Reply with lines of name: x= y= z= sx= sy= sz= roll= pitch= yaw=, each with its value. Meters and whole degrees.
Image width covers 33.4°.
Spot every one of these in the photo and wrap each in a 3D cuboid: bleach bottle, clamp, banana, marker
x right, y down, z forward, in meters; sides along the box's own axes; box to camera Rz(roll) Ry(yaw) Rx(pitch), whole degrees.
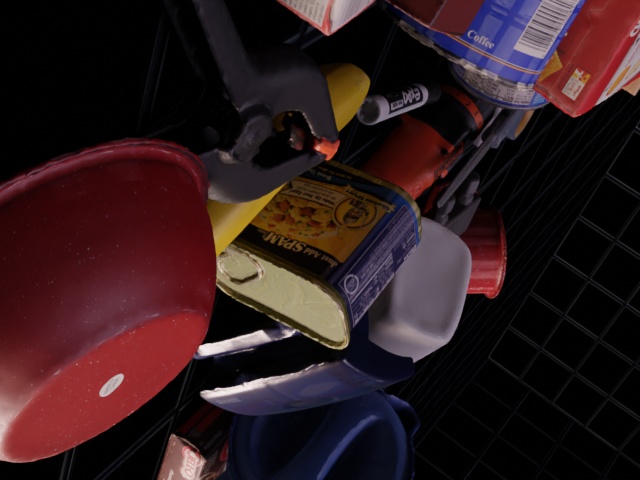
bleach bottle: x=0.019 y=0.079 z=0.856 sx=0.251 sy=0.068 sz=0.102 roll=-41 pitch=-155 yaw=51
clamp: x=-0.040 y=-0.061 z=0.455 sx=0.171 sy=0.039 sz=0.120 roll=-14 pitch=143 yaw=-56
banana: x=-0.027 y=-0.041 z=0.568 sx=0.197 sy=0.037 sz=0.070 roll=-46 pitch=161 yaw=-31
marker: x=0.057 y=-0.098 z=0.744 sx=0.120 sy=0.020 sz=0.020 roll=-28 pitch=151 yaw=-60

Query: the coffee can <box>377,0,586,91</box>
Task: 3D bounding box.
coffee can: x=0.108 y=-0.167 z=0.576 sx=0.140 sy=0.103 sz=0.102 roll=-60 pitch=165 yaw=23

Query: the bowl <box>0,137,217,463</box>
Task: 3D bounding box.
bowl: x=-0.096 y=0.036 z=0.411 sx=0.162 sy=0.055 sz=0.162 roll=-34 pitch=162 yaw=-13

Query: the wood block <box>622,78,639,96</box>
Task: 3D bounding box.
wood block: x=0.292 y=-0.247 z=0.951 sx=0.206 sy=0.090 sz=0.090 roll=-58 pitch=-165 yaw=16

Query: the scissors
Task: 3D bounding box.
scissors: x=0.137 y=-0.077 z=0.835 sx=0.201 sy=0.016 sz=0.096 roll=-53 pitch=165 yaw=-23

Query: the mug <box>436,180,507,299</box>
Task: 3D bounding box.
mug: x=0.129 y=0.000 z=1.045 sx=0.093 sy=0.081 sz=0.117 roll=-163 pitch=-107 yaw=-81

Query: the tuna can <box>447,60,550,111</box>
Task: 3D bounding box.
tuna can: x=0.139 y=-0.136 z=0.786 sx=0.086 sy=0.086 sz=0.034 roll=-42 pitch=160 yaw=-41

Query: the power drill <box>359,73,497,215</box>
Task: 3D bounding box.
power drill: x=0.090 y=-0.056 z=0.876 sx=0.184 sy=0.057 sz=0.188 roll=-45 pitch=160 yaw=-22

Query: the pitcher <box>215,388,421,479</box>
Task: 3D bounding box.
pitcher: x=-0.027 y=0.208 z=0.838 sx=0.243 sy=0.149 sz=0.145 roll=108 pitch=0 yaw=-56

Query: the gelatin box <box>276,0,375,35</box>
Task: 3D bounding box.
gelatin box: x=0.002 y=-0.122 z=0.399 sx=0.089 sy=0.073 sz=0.030 roll=-43 pitch=163 yaw=-39

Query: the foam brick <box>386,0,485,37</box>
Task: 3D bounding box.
foam brick: x=0.041 y=-0.136 z=0.483 sx=0.051 sy=0.078 sz=0.052 roll=-57 pitch=165 yaw=19

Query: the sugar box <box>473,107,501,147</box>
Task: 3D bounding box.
sugar box: x=0.171 y=-0.169 z=0.897 sx=0.093 sy=0.048 sz=0.176 roll=-40 pitch=164 yaw=-43

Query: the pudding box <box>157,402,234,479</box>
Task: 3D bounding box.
pudding box: x=-0.088 y=0.169 z=0.855 sx=0.089 sy=0.039 sz=0.114 roll=-42 pitch=162 yaw=-44

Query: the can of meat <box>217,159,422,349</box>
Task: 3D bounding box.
can of meat: x=-0.004 y=0.001 z=0.608 sx=0.083 sy=0.102 sz=0.057 roll=-49 pitch=148 yaw=-28

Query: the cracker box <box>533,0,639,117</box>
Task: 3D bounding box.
cracker box: x=0.219 y=-0.186 z=0.714 sx=0.213 sy=0.072 sz=0.164 roll=-30 pitch=153 yaw=-54
